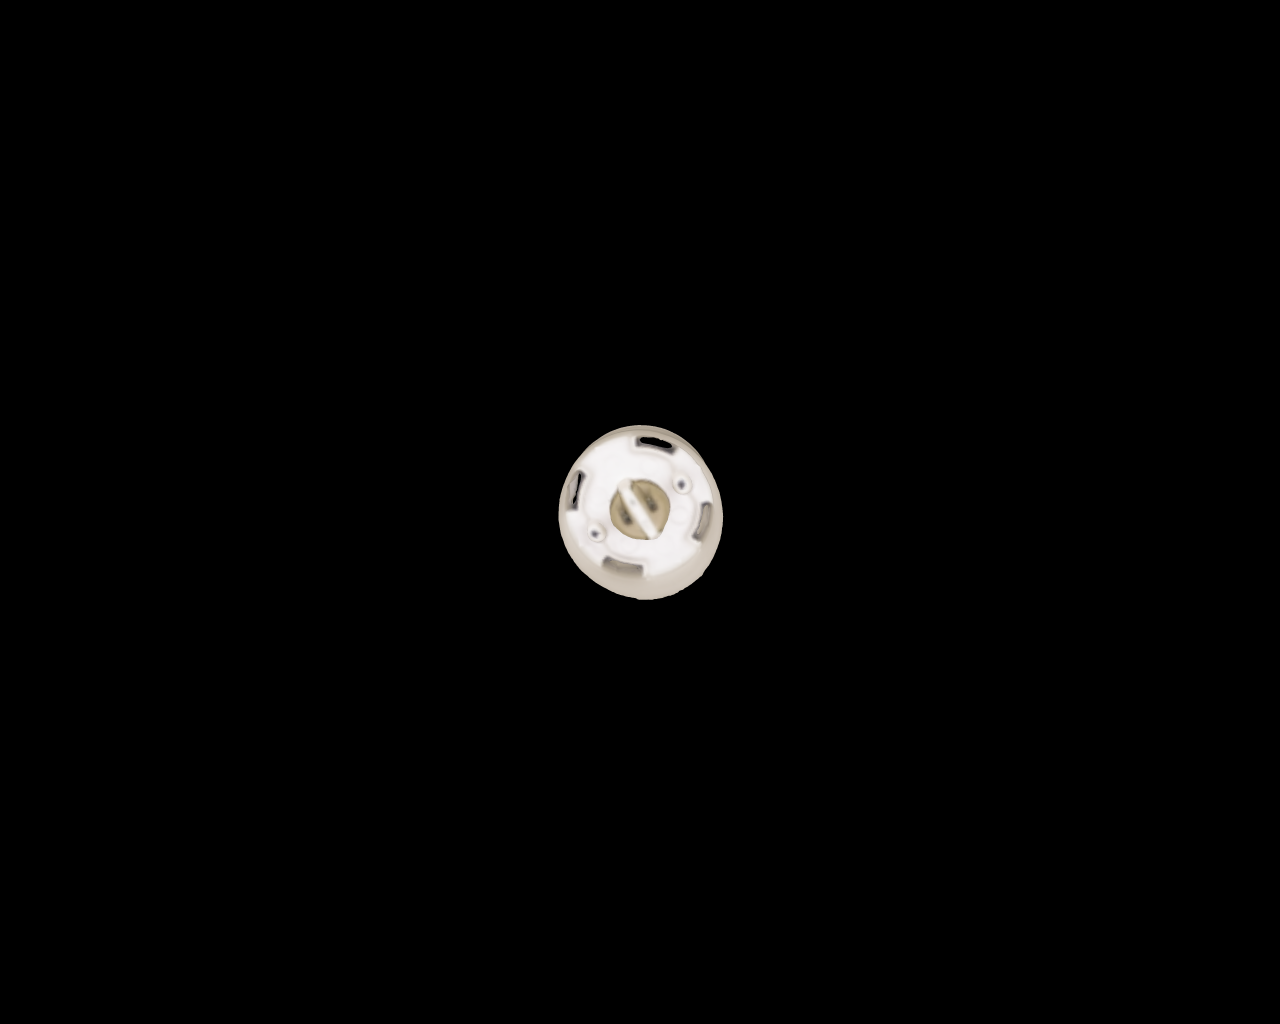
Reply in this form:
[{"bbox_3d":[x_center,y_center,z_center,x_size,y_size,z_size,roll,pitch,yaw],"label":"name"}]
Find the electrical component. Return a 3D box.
[{"bbox_3d":[0.001,-0.003,0.650,0.099,0.099,0.064,0,17,0],"label":"electrical component"}]
